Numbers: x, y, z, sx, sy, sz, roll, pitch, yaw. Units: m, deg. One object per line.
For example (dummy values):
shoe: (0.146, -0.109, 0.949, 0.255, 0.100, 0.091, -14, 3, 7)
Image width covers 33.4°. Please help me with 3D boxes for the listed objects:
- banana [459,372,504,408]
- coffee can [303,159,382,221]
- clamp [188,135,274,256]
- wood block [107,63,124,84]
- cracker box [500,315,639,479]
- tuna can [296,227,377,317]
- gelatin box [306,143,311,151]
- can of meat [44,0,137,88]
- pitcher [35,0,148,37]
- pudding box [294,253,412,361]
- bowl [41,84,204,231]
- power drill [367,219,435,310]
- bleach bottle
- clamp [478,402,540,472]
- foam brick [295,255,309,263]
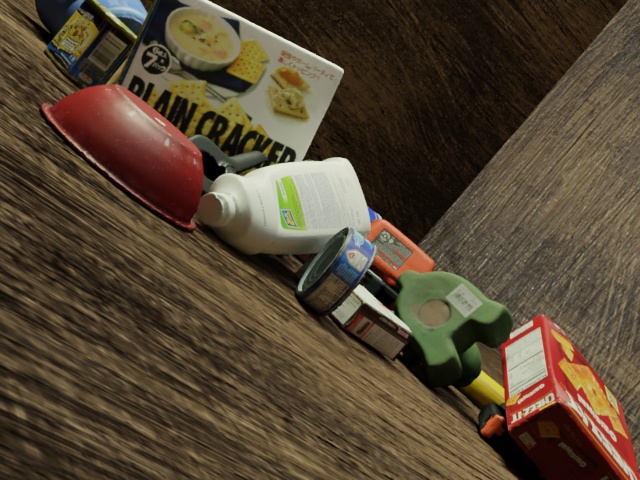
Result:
banana: (0.219, 0.206, 1.399, 0.197, 0.037, 0.070, 41, -15, -8)
coffee can: (0.008, -0.036, 1.566, 0.140, 0.103, 0.103, 38, 4, -25)
clamp: (-0.095, -0.049, 1.065, 0.171, 0.039, 0.120, 12, 52, -54)
wood block: (-0.157, -0.143, 1.288, 0.206, 0.090, 0.091, 39, 4, -20)
cracker box: (0.275, 0.197, 1.168, 0.164, 0.072, 0.213, 49, 19, -12)
tuna can: (0.015, 0.029, 1.018, 0.033, 0.086, 0.086, 38, 4, -10)
gelatin box: (-0.053, -0.138, 1.328, 0.089, 0.030, 0.073, 40, 3, -5)
can of meat: (-0.261, -0.222, 1.219, 0.057, 0.084, 0.102, 37, 5, -42)
pitcher: (-0.291, -0.291, 1.385, 0.149, 0.145, 0.243, 13, 21, -29)
pudding box: (0.034, 0.069, 1.116, 0.090, 0.039, 0.114, 34, 4, -40)
bowl: (-0.150, -0.079, 0.886, 0.162, 0.055, 0.162, 40, 4, -4)
power drill: (0.103, 0.057, 1.440, 0.184, 0.057, 0.188, 39, -17, 10)
bleach bottle: (-0.039, -0.036, 1.052, 0.250, 0.068, 0.102, -1, 69, -61)
clamp: (0.226, 0.223, 1.213, 0.209, 0.036, 0.165, 35, 8, -48)
foam brick: (-0.009, 0.002, 1.355, 0.051, 0.053, 0.078, 40, 5, -2)
